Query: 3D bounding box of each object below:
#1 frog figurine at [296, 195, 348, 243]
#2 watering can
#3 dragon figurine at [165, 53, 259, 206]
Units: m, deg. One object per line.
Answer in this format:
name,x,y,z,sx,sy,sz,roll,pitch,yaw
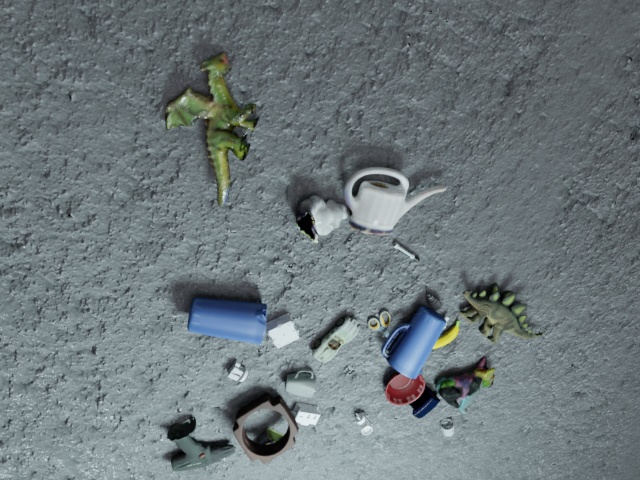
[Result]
frog figurine,0.005,-0.081,1.611,0.162,0.122,0.135,-39,114,-36
watering can,0.227,-0.113,1.636,0.347,0.106,0.221,9,112,-20
dragon figurine,-0.311,-0.312,1.432,0.242,0.124,0.405,22,105,-4
